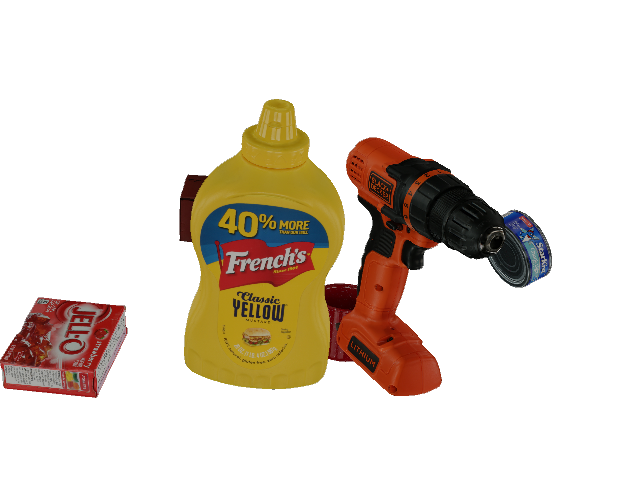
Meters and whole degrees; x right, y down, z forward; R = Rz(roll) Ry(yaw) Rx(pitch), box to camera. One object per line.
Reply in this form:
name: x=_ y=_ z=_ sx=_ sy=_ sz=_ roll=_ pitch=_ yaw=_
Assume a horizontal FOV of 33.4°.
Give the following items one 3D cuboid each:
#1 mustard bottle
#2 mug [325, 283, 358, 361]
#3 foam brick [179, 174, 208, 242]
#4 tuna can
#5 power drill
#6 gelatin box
mustard bottle: x=-0.034 y=0.002 z=0.675 sx=0.096 sy=0.192 sz=0.058 roll=7 pitch=29 yaw=0
mug: x=0.043 y=0.117 z=1.464 sx=0.117 sy=0.081 sz=0.093 roll=18 pitch=24 yaw=31
foam brick: x=-0.102 y=-0.031 z=1.086 sx=0.078 sy=0.051 sz=0.053 roll=4 pitch=30 yaw=0
tuna can: x=0.224 y=0.010 z=1.223 sx=0.033 sy=0.086 sz=0.086 roll=-26 pitch=10 yaw=-21
power drill: x=0.074 y=0.027 z=0.859 sx=0.057 sy=0.188 sz=0.185 roll=-5 pitch=26 yaw=-28
gelatin box: x=-0.196 y=0.081 z=0.825 sx=0.073 sy=0.030 sz=0.089 roll=5 pitch=31 yaw=5
